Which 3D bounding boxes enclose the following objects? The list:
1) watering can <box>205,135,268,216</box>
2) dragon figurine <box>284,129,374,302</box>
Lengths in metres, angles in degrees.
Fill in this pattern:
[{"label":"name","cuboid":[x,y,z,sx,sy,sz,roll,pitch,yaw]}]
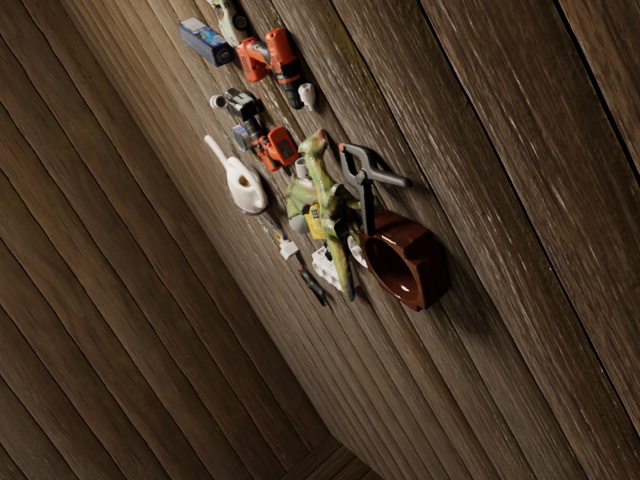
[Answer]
[{"label":"watering can","cuboid":[-0.287,-0.218,1.832,0.352,0.105,0.219,45,159,28]},{"label":"dragon figurine","cuboid":[0.004,-0.064,1.262,0.245,0.123,0.403,26,122,43]}]
